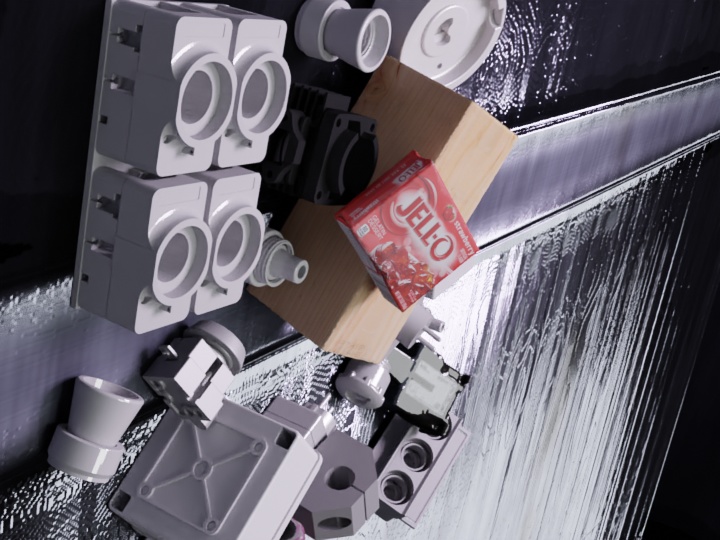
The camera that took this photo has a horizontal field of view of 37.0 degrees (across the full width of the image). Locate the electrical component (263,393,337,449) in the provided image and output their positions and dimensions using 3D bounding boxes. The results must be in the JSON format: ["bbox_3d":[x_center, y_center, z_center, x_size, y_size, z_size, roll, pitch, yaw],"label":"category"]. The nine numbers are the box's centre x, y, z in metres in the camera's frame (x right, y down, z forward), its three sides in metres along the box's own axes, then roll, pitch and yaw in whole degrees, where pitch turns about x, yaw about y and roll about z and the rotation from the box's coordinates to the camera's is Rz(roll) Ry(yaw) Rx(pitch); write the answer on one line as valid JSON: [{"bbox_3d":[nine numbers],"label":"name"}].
[{"bbox_3d":[-0.045,0.140,0.928,0.075,0.047,0.083,-51,148,-33],"label":"electrical component"}]

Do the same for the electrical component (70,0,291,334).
[{"bbox_3d":[-0.106,-0.064,0.654,0.105,0.060,0.186,-19,125,-57],"label":"electrical component"}]

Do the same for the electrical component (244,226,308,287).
[{"bbox_3d":[-0.067,-0.008,0.765,0.043,0.062,0.043,-42,142,-43],"label":"electrical component"}]

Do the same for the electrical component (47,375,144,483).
[{"bbox_3d":[-0.166,0.099,0.673,0.045,0.045,0.055,24,87,-64],"label":"electrical component"}]

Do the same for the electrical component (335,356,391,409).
[{"bbox_3d":[0.009,0.095,1.003,0.062,0.048,0.048,-61,153,-31],"label":"electrical component"}]

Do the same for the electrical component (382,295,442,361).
[{"bbox_3d":[0.039,0.044,0.937,0.052,0.074,0.138,-45,168,-30],"label":"electrical component"}]

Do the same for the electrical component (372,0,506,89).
[{"bbox_3d":[0.055,-0.199,0.851,0.108,0.060,0.108,-30,147,-22],"label":"electrical component"}]

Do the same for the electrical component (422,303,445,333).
[{"bbox_3d":[0.053,0.045,1.029,0.035,0.061,0.035,-42,142,-43],"label":"electrical component"}]

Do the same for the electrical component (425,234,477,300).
[{"bbox_3d":[0.075,-0.026,1.037,0.083,0.047,0.075,-35,138,-48],"label":"electrical component"}]

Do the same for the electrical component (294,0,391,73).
[{"bbox_3d":[-0.012,-0.168,0.762,0.045,0.055,0.045,-42,143,-43],"label":"electrical component"}]

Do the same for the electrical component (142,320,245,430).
[{"bbox_3d":[-0.112,0.068,0.748,0.066,0.048,0.055,55,52,-29],"label":"electrical component"}]

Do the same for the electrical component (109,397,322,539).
[{"bbox_3d":[-0.101,0.151,0.762,0.108,0.109,0.056,-59,149,-20],"label":"electrical component"}]

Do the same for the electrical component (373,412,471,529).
[{"bbox_3d":[0.051,0.200,1.125,0.121,0.079,0.063,-55,180,-27],"label":"electrical component"}]
